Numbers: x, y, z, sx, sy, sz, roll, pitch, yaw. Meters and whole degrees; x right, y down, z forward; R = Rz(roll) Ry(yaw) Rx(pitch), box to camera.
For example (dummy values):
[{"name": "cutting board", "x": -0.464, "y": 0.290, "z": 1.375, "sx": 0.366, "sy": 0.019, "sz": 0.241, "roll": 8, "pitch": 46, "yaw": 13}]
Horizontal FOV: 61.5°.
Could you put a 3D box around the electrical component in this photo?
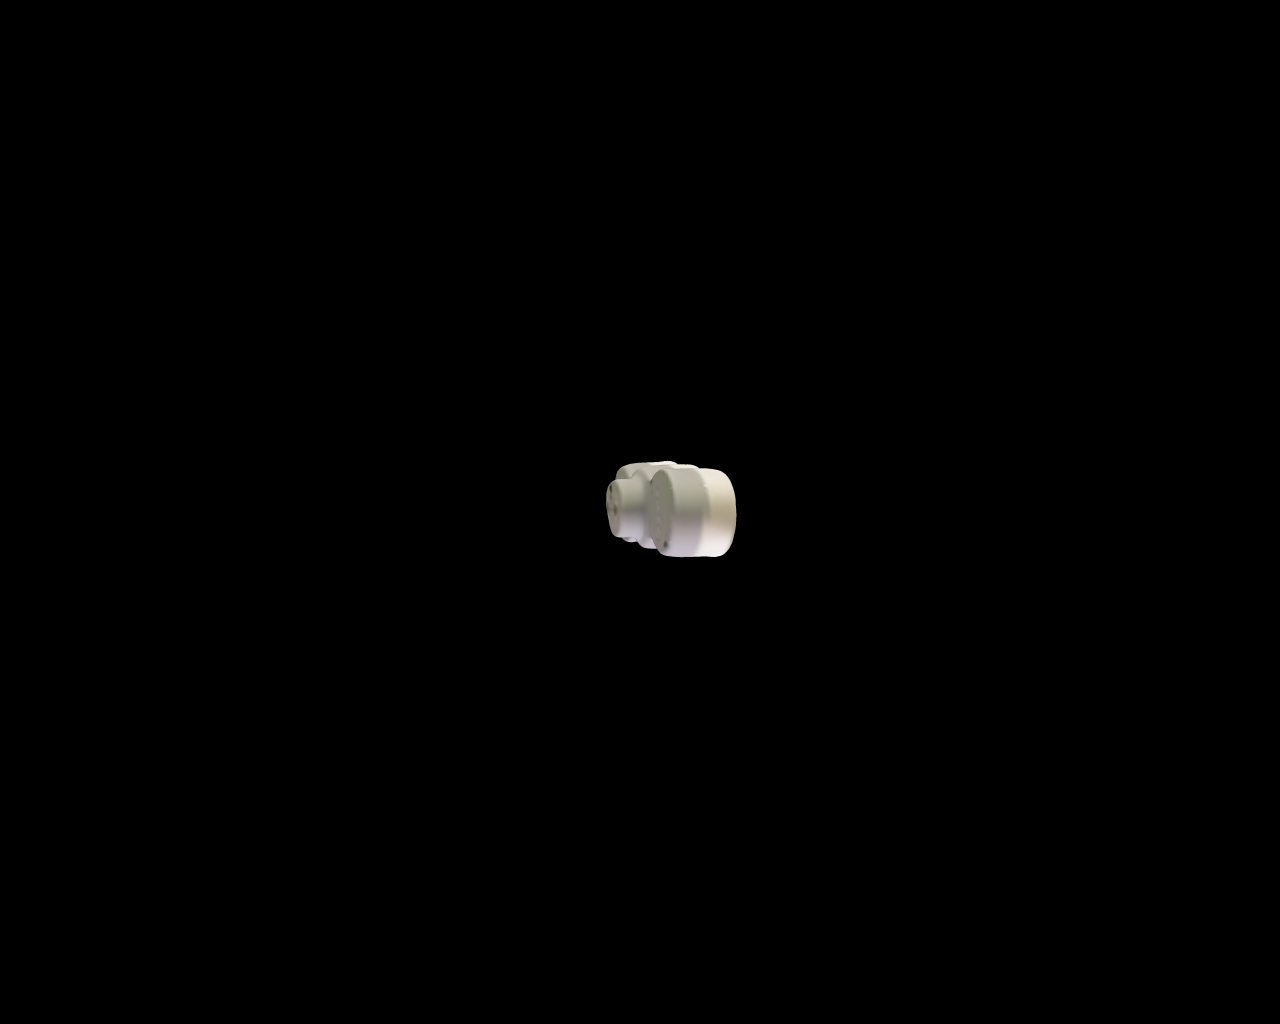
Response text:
[{"name": "electrical component", "x": 0.001, "y": -0.003, "z": 0.650, "sx": 0.074, "sy": 0.052, "sz": 0.138, "roll": -1, "pitch": 5, "yaw": -15}]
